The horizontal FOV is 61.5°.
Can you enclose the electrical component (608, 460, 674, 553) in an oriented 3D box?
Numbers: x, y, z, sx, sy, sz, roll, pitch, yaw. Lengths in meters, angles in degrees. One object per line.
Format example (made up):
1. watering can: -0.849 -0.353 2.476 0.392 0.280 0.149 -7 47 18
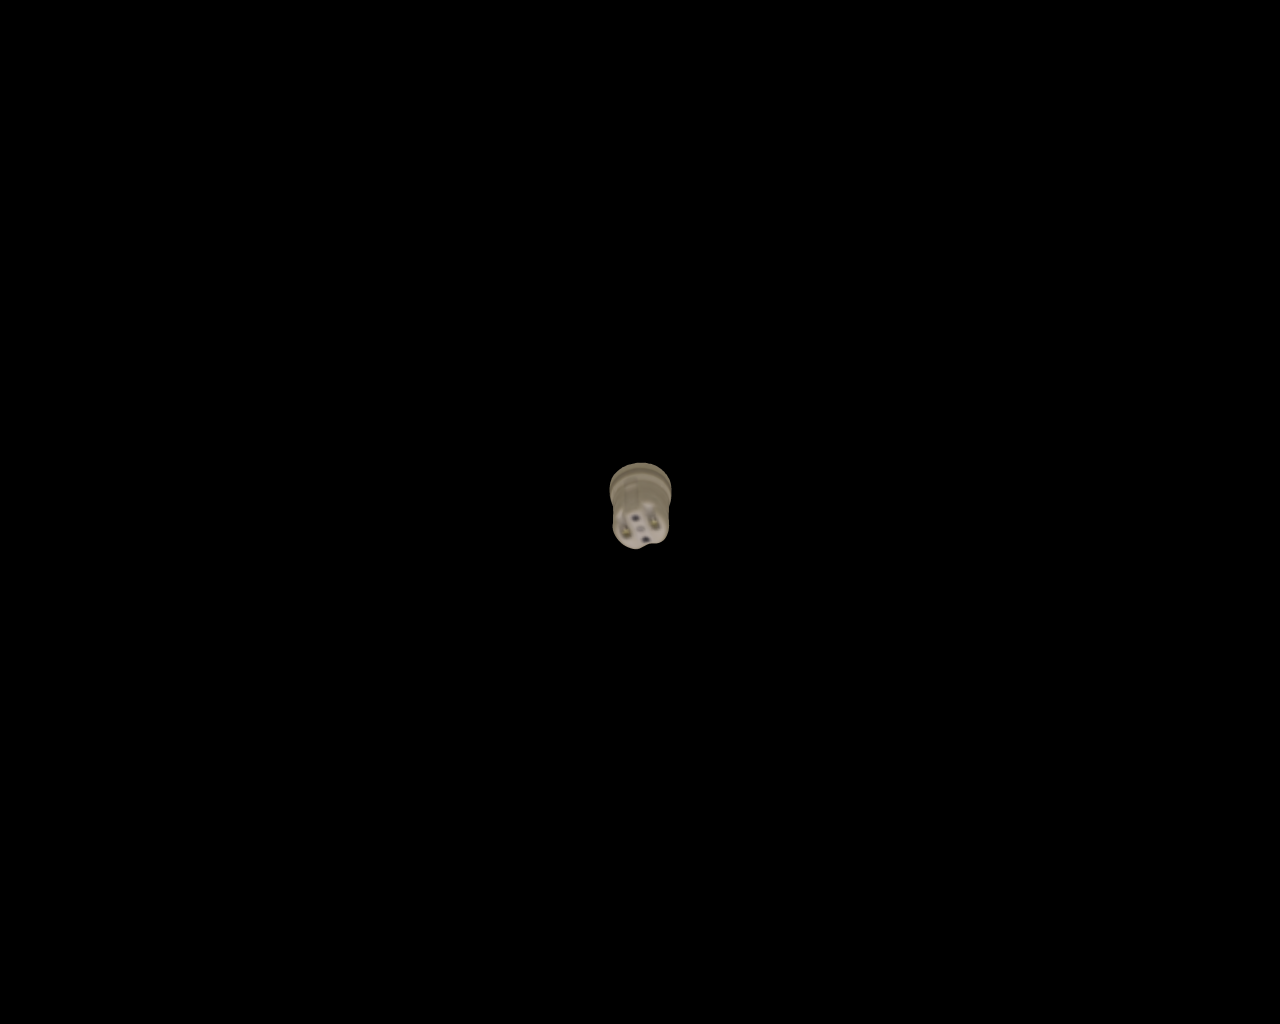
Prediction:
1. electrical component: 0.001 -0.003 0.650 0.040 0.040 0.046 0 37 0
